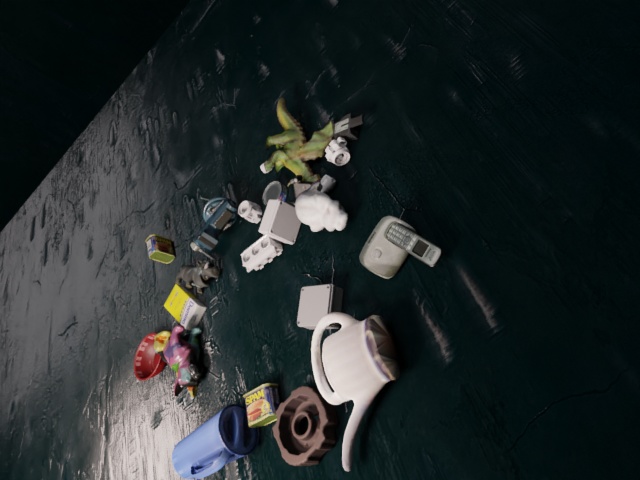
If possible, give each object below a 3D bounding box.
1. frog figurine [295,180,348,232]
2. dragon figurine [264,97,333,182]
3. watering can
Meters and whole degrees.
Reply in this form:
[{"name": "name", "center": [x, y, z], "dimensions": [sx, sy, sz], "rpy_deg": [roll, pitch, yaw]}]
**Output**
[{"name": "frog figurine", "center": [0.004, -0.073, 1.449], "dimensions": [0.162, 0.123, 0.134], "rpy_deg": [56, 143, 34]}, {"name": "dragon figurine", "center": [-0.052, -0.319, 1.659], "dimensions": [0.242, 0.120, 0.418], "rpy_deg": [-7, 66, 22]}, {"name": "watering can", "center": [0.088, 0.318, 1.179], "dimensions": [0.222, 0.103, 0.355], "rpy_deg": [-32, 57, 26]}]
